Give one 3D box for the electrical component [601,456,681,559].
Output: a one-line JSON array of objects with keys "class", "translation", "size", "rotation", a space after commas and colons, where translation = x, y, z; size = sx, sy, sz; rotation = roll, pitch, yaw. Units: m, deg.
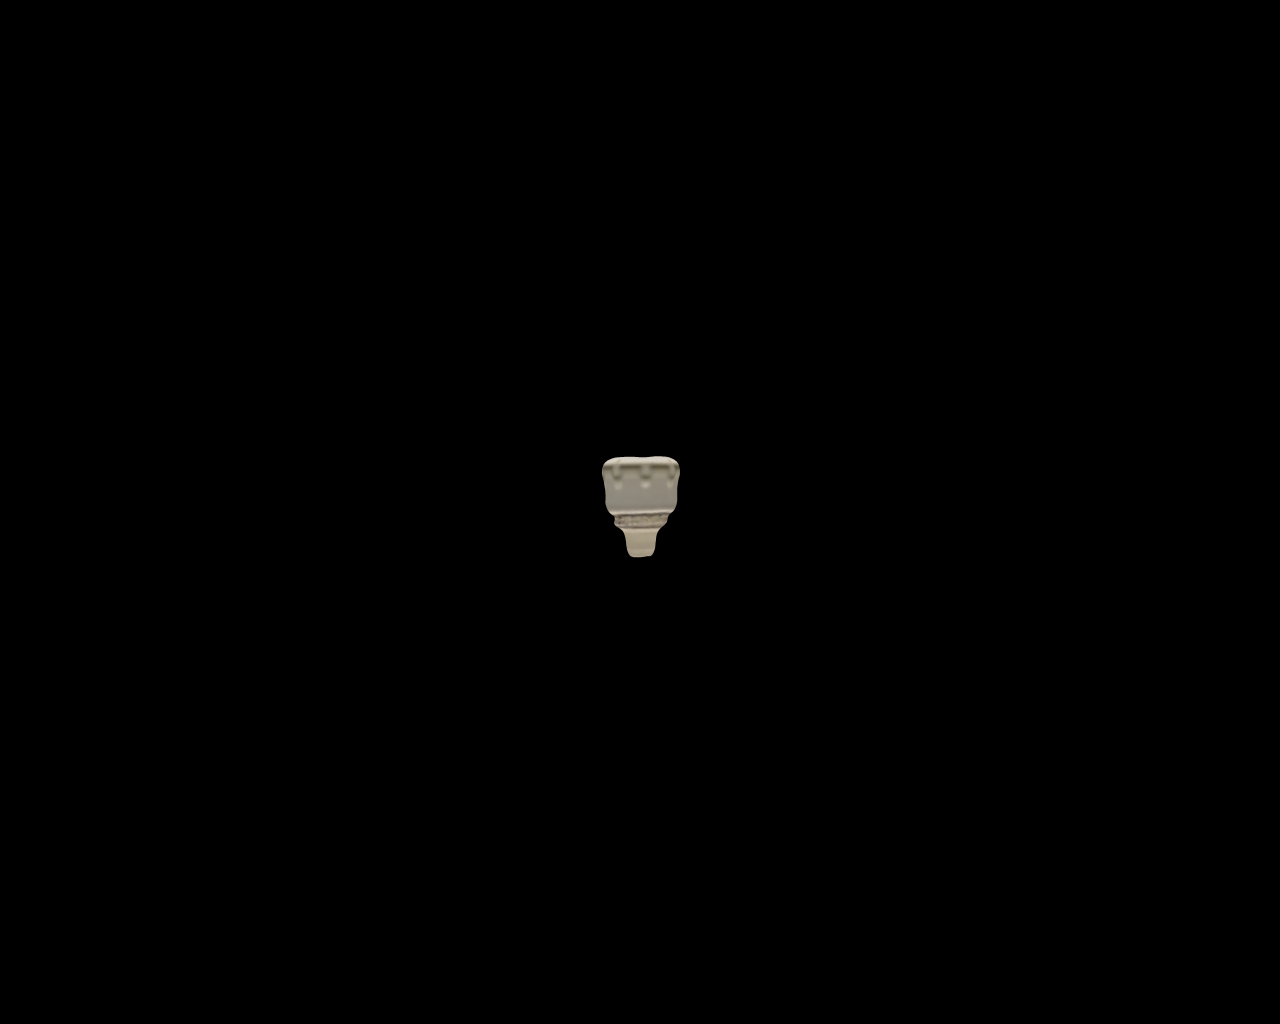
[{"class": "electrical component", "translation": [0.001, -0.003, 0.650], "size": [0.048, 0.062, 0.048], "rotation": [0, 0, 0]}]
